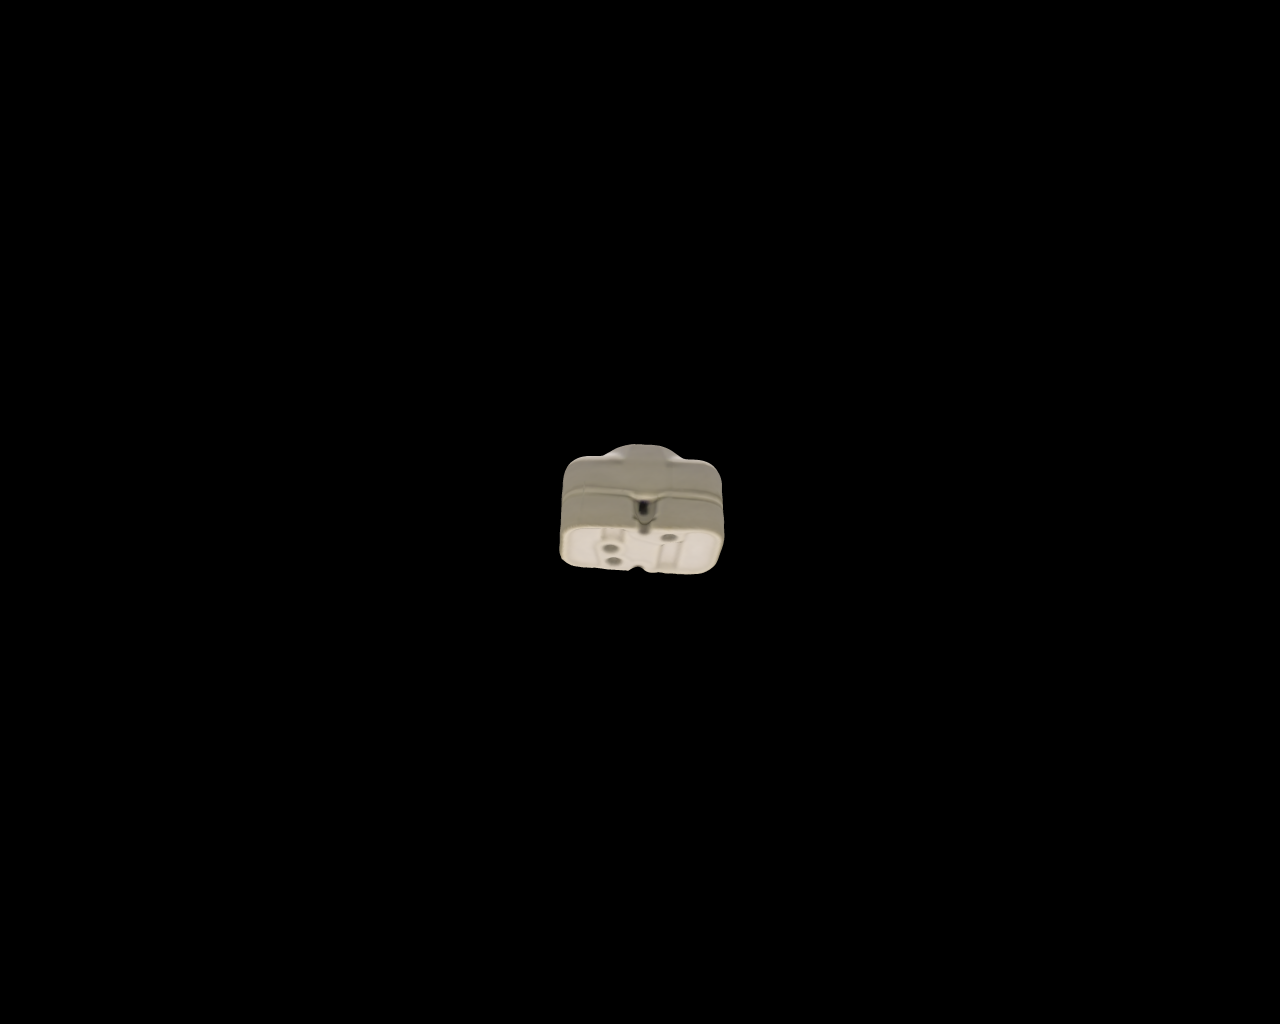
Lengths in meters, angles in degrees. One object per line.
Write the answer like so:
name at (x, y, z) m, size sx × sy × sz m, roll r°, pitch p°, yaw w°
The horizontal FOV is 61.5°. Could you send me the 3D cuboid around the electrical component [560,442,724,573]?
electrical component at (0.001, -0.003, 0.650) m, size 0.095 × 0.059 × 0.053 m, roll 3°, pitch -32°, yaw -5°
